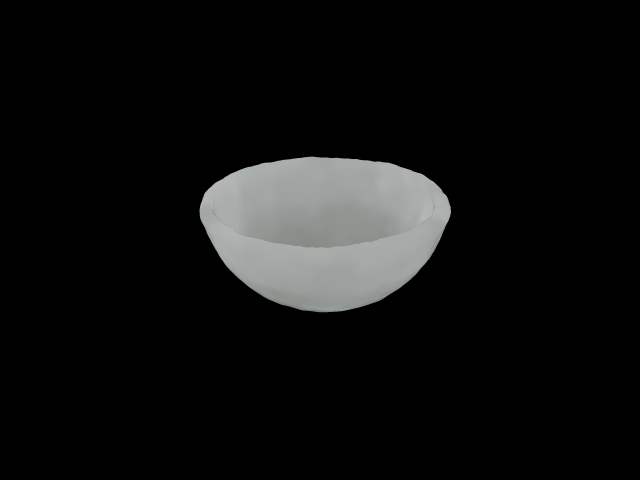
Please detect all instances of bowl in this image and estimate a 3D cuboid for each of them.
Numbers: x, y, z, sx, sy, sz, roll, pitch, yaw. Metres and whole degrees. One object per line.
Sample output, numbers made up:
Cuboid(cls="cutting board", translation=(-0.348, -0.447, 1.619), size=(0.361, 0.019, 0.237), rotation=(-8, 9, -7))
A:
Cuboid(cls="bowl", translation=(0.004, 0.001, 0.400), size=(0.167, 0.075, 0.167), rotation=(0, 27, 0))
